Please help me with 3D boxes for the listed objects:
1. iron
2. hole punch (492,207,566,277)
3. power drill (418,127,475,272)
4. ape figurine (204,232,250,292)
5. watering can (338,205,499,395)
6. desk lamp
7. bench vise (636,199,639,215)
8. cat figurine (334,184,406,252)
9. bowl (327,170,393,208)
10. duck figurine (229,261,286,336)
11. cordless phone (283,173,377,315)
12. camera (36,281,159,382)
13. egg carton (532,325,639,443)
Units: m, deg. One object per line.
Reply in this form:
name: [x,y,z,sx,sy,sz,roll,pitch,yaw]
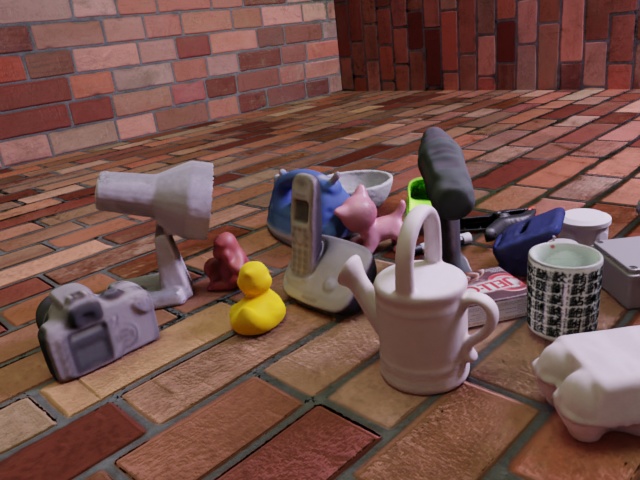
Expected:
iron: [-0.033,-0.073,1.082,0.119,0.141,0.257,-22,26,-36]
hole punch: [0.310,0.002,0.849,0.100,0.091,0.109,4,23,26]
power drill: [0.183,-0.048,0.853,0.075,0.208,0.229,-5,21,4]
ape figurine: [-0.146,0.032,0.907,0.076,0.092,0.077,-21,25,-33]
watering can: [0.100,0.057,0.617,0.172,0.194,0.101,-2,21,13]
desk lamp: [-0.248,-0.010,0.875,0.203,0.214,0.117,-11,21,-11]
bench vise: [0.554,-0.067,0.771,0.207,0.220,0.121,-6,21,2]
cat figurine: [0.089,-0.037,0.983,0.128,0.118,0.067,-7,21,-1]
bowl: [0.072,-0.091,1.194,0.167,0.075,0.167,-6,20,2]
duck figurine: [-0.090,0.074,0.787,0.077,0.086,0.104,-2,21,12]
cordless phone: [0.007,0.003,0.804,0.094,0.185,0.147,-24,27,-39]
camera: [-0.313,0.099,0.766,0.143,0.101,0.136,-24,26,-38]
egg carton: [0.285,0.133,0.536,0.150,0.069,0.107,-8,20,-2]
